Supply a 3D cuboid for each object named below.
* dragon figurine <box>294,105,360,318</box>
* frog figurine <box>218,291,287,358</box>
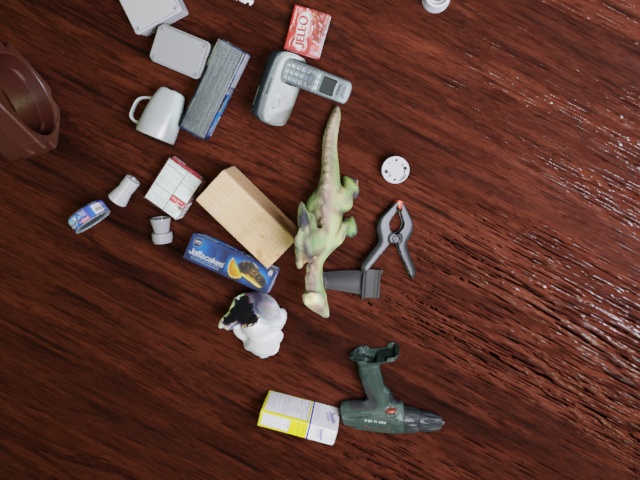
[{"bbox_3d":[0.003,-0.051,1.005,0.122,0.405,0.246,2,15,10],"label":"dragon figurine"},{"bbox_3d":[-0.130,0.190,1.149,0.136,0.126,0.157,-26,-45,19],"label":"frog figurine"}]
